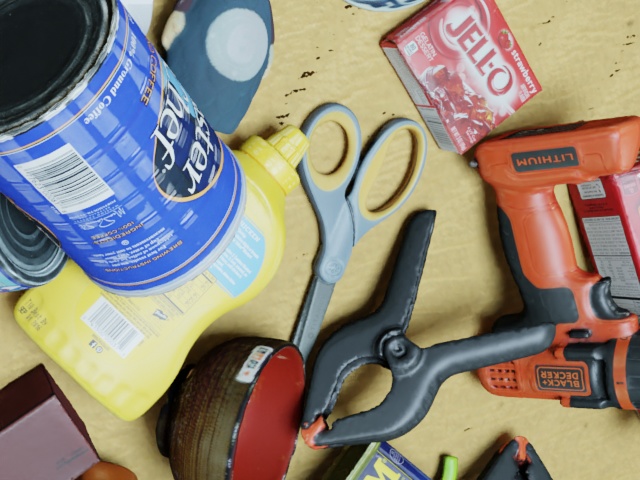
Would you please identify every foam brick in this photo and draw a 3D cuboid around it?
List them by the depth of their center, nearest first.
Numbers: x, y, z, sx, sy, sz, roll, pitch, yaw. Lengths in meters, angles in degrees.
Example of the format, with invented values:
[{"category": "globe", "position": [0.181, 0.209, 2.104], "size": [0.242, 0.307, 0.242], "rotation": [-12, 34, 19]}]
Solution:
[{"category": "foam brick", "position": [-0.174, 0.120, 0.609], "size": [0.078, 0.051, 0.053], "rotation": [-33, 114, -12]}]

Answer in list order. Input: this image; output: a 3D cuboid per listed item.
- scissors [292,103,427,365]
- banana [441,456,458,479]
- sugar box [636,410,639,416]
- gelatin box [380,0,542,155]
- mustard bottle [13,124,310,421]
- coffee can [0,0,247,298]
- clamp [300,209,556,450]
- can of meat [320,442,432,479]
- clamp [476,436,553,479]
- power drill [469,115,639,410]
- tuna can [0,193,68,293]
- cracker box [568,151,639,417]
[{"category": "scissors", "position": [-0.004, 0.001, 0.675], "size": [0.096, 0.016, 0.202], "rotation": [34, 87, -25]}, {"category": "banana", "position": [0.019, 0.217, 0.727], "size": [0.197, 0.037, 0.069], "rotation": [-21, 81, -21]}, {"category": "sugar box", "position": [0.319, 0.088, 0.820], "size": [0.176, 0.048, 0.093], "rotation": [-32, 110, -10]}, {"category": "gelatin box", "position": [0.091, -0.111, 0.682], "size": [0.073, 0.030, 0.089], "rotation": [-39, 114, -11]}, {"category": "mustard bottle", "position": [-0.077, 0.005, 0.619], "size": [0.096, 0.058, 0.191], "rotation": [45, 82, -7]}, {"category": "coffee can", "position": [-0.110, -0.049, 0.522], "size": [0.102, 0.103, 0.140], "rotation": [-45, 142, -8]}, {"category": "clamp", "position": [0.049, 0.062, 0.679], "size": [0.171, 0.120, 0.039], "rotation": [-33, 154, -6]}, {"category": "can of meat", "position": [0.034, 0.187, 0.689], "size": [0.084, 0.058, 0.102], "rotation": [40, 68, -5]}, {"category": "clamp", "position": [0.143, 0.240, 0.719], "size": [0.164, 0.036, 0.210], "rotation": [17, 59, -10]}, {"category": "power drill", "position": [0.177, 0.019, 0.681], "size": [0.057, 0.185, 0.187], "rotation": [-23, 107, -55]}, {"category": "tuna can", "position": [-0.166, -0.015, 0.561], "size": [0.034, 0.086, 0.086], "rotation": [-9, 110, 19]}, {"category": "cracker box", "position": [0.286, 0.029, 0.744], "size": [0.164, 0.072, 0.214], "rotation": [-19, 94, -13]}]
